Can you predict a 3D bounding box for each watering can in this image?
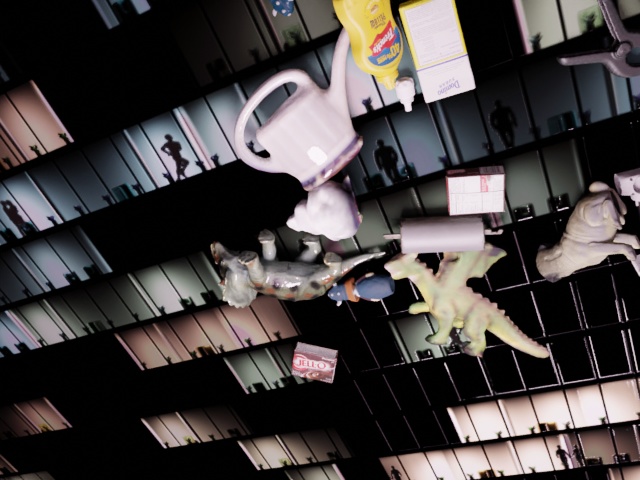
[{"bbox_3d":[-0.002,-0.239,0.978,0.344,0.106,0.222,-39,109,17],"label":"watering can"}]

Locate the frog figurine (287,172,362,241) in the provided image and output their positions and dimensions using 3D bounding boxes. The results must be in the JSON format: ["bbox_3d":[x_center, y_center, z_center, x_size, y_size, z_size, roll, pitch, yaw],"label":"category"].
[{"bbox_3d":[0.003,-0.054,1.078,0.159,0.126,0.134,-18,137,7],"label":"frog figurine"}]

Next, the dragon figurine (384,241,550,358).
[{"bbox_3d":[0.337,0.116,1.135,0.410,0.124,0.238,12,114,1],"label":"dragon figurine"}]
